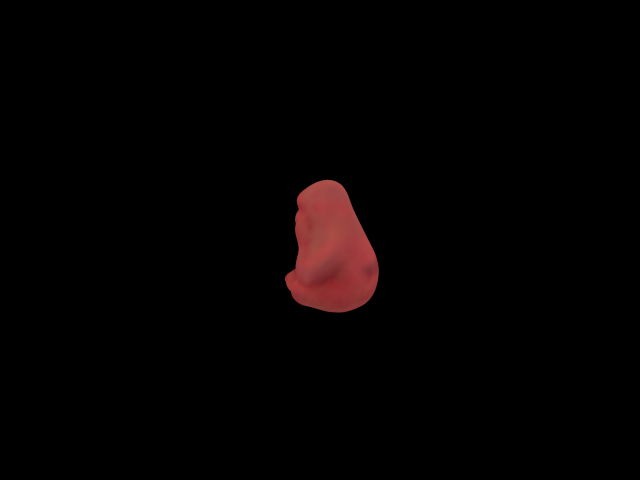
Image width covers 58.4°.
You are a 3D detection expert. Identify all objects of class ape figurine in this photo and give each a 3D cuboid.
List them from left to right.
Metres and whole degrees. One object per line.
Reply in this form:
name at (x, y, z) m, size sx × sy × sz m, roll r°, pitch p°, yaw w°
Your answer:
ape figurine at (0.004, 0.001, 0.400) m, size 0.076 × 0.092 × 0.078 m, roll 10°, pitch 28°, yaw 21°
